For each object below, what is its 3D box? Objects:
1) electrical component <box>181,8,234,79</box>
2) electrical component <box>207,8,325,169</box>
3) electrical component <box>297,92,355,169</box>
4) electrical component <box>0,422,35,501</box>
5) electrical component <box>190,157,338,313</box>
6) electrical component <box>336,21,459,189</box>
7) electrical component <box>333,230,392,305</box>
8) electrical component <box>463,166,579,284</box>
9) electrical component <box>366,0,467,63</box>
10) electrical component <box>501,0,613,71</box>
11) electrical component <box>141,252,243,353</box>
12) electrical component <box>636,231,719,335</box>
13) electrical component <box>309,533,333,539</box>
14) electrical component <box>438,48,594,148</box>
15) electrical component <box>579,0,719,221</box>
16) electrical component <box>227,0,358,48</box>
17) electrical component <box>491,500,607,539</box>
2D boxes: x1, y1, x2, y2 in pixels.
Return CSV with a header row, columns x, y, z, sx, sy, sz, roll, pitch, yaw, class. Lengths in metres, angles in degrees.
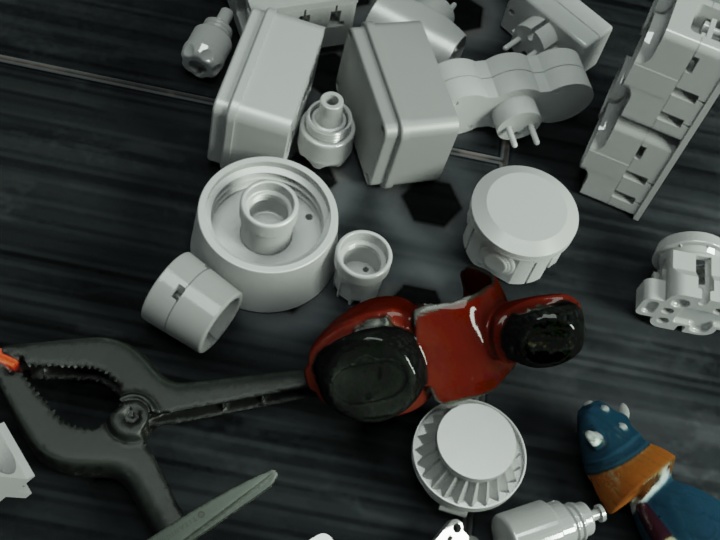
x,y,z,sx,sy,sz,roll,pitch,yaw,class
-0.118,-0.185,0.863,0.035,0.035,0.061,20,62,3,electrical component
-0.071,-0.133,0.816,0.057,0.078,0.113,17,58,-2,electrical component
-0.025,-0.109,0.818,0.043,0.062,0.043,4,59,-6,electrical component
-0.238,0.124,0.639,0.064,0.081,0.042,-40,68,3,electrical component
-0.066,-0.031,0.766,0.108,0.060,0.108,4,59,-7,electrical component
0.026,-0.128,0.829,0.057,0.078,0.113,-8,61,-17,electrical component
0.000,0.000,0.766,0.040,0.046,0.040,4,59,-7,electrical component
0.118,-0.033,0.801,0.080,0.051,0.080,4,59,-7,electrical component
0.054,-0.204,0.899,0.077,0.043,0.079,30,59,9,electrical component
0.153,-0.197,0.908,0.076,0.047,0.083,-37,71,-26,electrical component
-0.113,0.023,0.730,0.047,0.055,0.055,34,60,8,electrical component
0.245,0.009,0.793,0.078,0.058,0.057,11,61,-2,electrical component
-0.061,0.228,0.610,0.150,0.061,0.089,-26,66,-22,electrical component
0.122,-0.129,0.859,0.138,0.052,0.073,-8,64,-14,electrical component
0.225,-0.138,0.801,0.060,0.186,0.105,23,59,5,electrical component
-0.069,-0.253,0.898,0.089,0.061,0.150,-12,62,-16,electrical component
0.121,0.167,0.688,0.078,0.040,0.040,-14,62,-17,electrical component
